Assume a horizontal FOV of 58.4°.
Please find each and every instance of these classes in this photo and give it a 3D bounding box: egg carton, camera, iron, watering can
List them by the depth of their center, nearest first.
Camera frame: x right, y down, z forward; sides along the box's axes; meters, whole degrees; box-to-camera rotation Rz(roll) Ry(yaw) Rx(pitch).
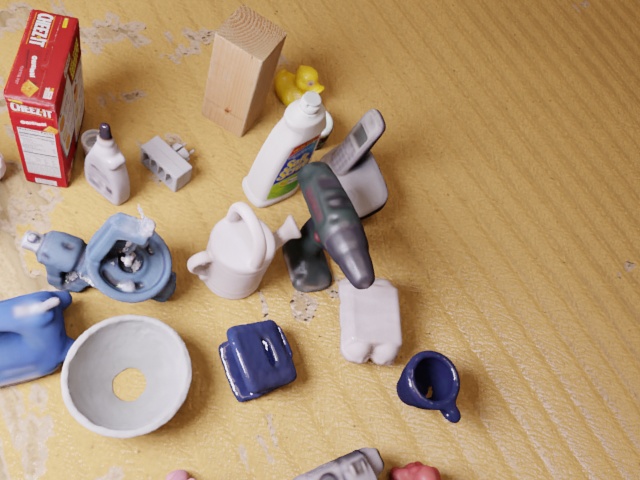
[{"bbox_3d":[-0.447,0.125,0.724,0.259,0.141,0.118,-12,69,-24],"label":"iron"},{"bbox_3d":[0.040,0.374,0.794,0.143,0.100,0.136,-16,70,-25],"label":"camera"},{"bbox_3d":[-0.113,0.007,0.870,0.101,0.194,0.173,44,59,6],"label":"watering can"},{"bbox_3d":[0.081,0.133,0.948,0.107,0.069,0.150,6,63,-16],"label":"egg carton"}]

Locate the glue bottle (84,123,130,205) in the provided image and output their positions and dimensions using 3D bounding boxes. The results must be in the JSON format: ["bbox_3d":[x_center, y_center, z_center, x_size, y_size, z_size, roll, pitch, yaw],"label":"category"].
[{"bbox_3d":[-0.324,-0.122,0.873,0.078,0.173,0.037,41,59,4],"label":"glue bottle"}]

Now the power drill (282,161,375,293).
[{"bbox_3d":[0.008,0.003,0.906,0.076,0.208,0.229,-10,68,-23],"label":"power drill"}]

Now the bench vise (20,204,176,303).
[{"bbox_3d":[-0.297,0.024,0.781,0.208,0.219,0.121,-3,65,-20],"label":"bench vise"}]

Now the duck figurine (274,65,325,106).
[{"bbox_3d":[-0.036,-0.306,1.118,0.104,0.086,0.078,37,58,1],"label":"duck figurine"}]

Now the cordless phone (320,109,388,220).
[{"bbox_3d":[0.076,-0.129,1.011,0.094,0.185,0.147,-16,71,-25],"label":"cordless phone"}]

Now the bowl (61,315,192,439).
[{"bbox_3d":[-0.265,0.193,0.793,0.168,0.074,0.167,8,62,-15],"label":"bowl"}]

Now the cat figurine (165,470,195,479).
[{"bbox_3d":[-0.205,0.343,0.713,0.128,0.117,0.067,-33,79,-30],"label":"cat figurine"}]

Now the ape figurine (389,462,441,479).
[{"bbox_3d":[0.146,0.357,0.845,0.078,0.092,0.076,24,59,-6],"label":"ape figurine"}]

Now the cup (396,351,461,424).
[{"bbox_3d":[0.170,0.242,0.910,0.092,0.095,0.117,-27,75,-28],"label":"cup"}]

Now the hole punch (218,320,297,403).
[{"bbox_3d":[-0.089,0.173,0.855,0.101,0.091,0.108,-17,71,-26],"label":"hole punch"}]
